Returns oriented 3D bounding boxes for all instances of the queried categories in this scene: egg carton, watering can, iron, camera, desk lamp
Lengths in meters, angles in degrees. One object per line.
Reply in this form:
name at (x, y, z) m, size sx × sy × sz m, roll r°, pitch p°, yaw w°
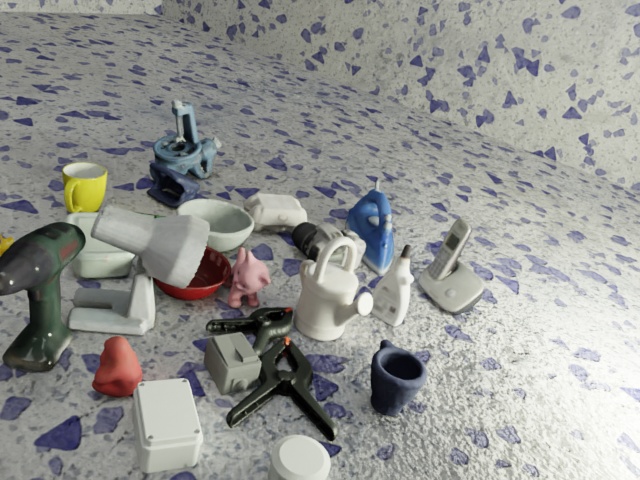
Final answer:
egg carton at (-0.109, -0.064, 1.398) m, size 0.151 × 0.069 × 0.107 m, roll 2°, pitch 30°, yaw -25°
watering can at (0.026, 0.084, 1.054) m, size 0.172 × 0.194 × 0.101 m, roll 25°, pitch 29°, yaw 18°
iron at (0.143, -0.038, 1.403) m, size 0.119 × 0.141 × 0.258 m, roll 9°, pitch 28°, yaw -13°
camera at (0.012, 0.005, 1.299) m, size 0.144 × 0.101 × 0.136 m, roll -10°, pitch 36°, yaw -40°
desk lamp at (-0.295, 0.046, 0.936) m, size 0.204 × 0.213 × 0.117 m, roll 7°, pitch 28°, yaw -17°

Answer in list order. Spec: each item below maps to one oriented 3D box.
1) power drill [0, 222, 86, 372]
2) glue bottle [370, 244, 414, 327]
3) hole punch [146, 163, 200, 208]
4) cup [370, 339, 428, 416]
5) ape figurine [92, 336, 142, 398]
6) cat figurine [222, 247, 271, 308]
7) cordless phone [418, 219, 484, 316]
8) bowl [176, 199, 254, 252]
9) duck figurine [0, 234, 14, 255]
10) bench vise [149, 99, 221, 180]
power drill at (-0.404, 0.080, 0.822) m, size 0.075 × 0.208 × 0.229 m, roll 12°, pitch 27°, yaw -6°
glue bottle at (0.152, 0.085, 1.143) m, size 0.078 × 0.173 × 0.037 m, roll 32°, pitch 31°, yaw 28°
hole punch at (-0.354, -0.143, 1.393) m, size 0.108 × 0.091 × 0.101 m, roll 28°, pitch 30°, yaw 22°
cup at (0.113, 0.229, 0.937) m, size 0.092 × 0.095 × 0.117 m, roll 5°, pitch 29°, yaw -20°
ape figurine at (-0.293, 0.177, 0.826) m, size 0.076 × 0.092 × 0.078 m, roll 25°, pitch 29°, yaw 18°
cat figurine at (-0.138, 0.065, 1.089) m, size 0.067 × 0.118 × 0.127 m, roll 2°, pitch 30°, yaw -25°
cordless phone at (0.304, 0.058, 1.259) m, size 0.094 × 0.185 × 0.147 m, roll -4°, pitch 33°, yaw -33°
bowl at (-0.232, -0.021, 1.247) m, size 0.167 × 0.075 × 0.167 m, roll 12°, pitch 27°, yaw -6°
duck figurine at (-0.571, 0.022, 0.975) m, size 0.105 × 0.086 × 0.077 m, roll -10°, pitch 36°, yaw -39°
bench vise at (-0.347, -0.265, 1.486) m, size 0.121 × 0.220 × 0.208 m, roll 22°, pitch 28°, yaw 12°
